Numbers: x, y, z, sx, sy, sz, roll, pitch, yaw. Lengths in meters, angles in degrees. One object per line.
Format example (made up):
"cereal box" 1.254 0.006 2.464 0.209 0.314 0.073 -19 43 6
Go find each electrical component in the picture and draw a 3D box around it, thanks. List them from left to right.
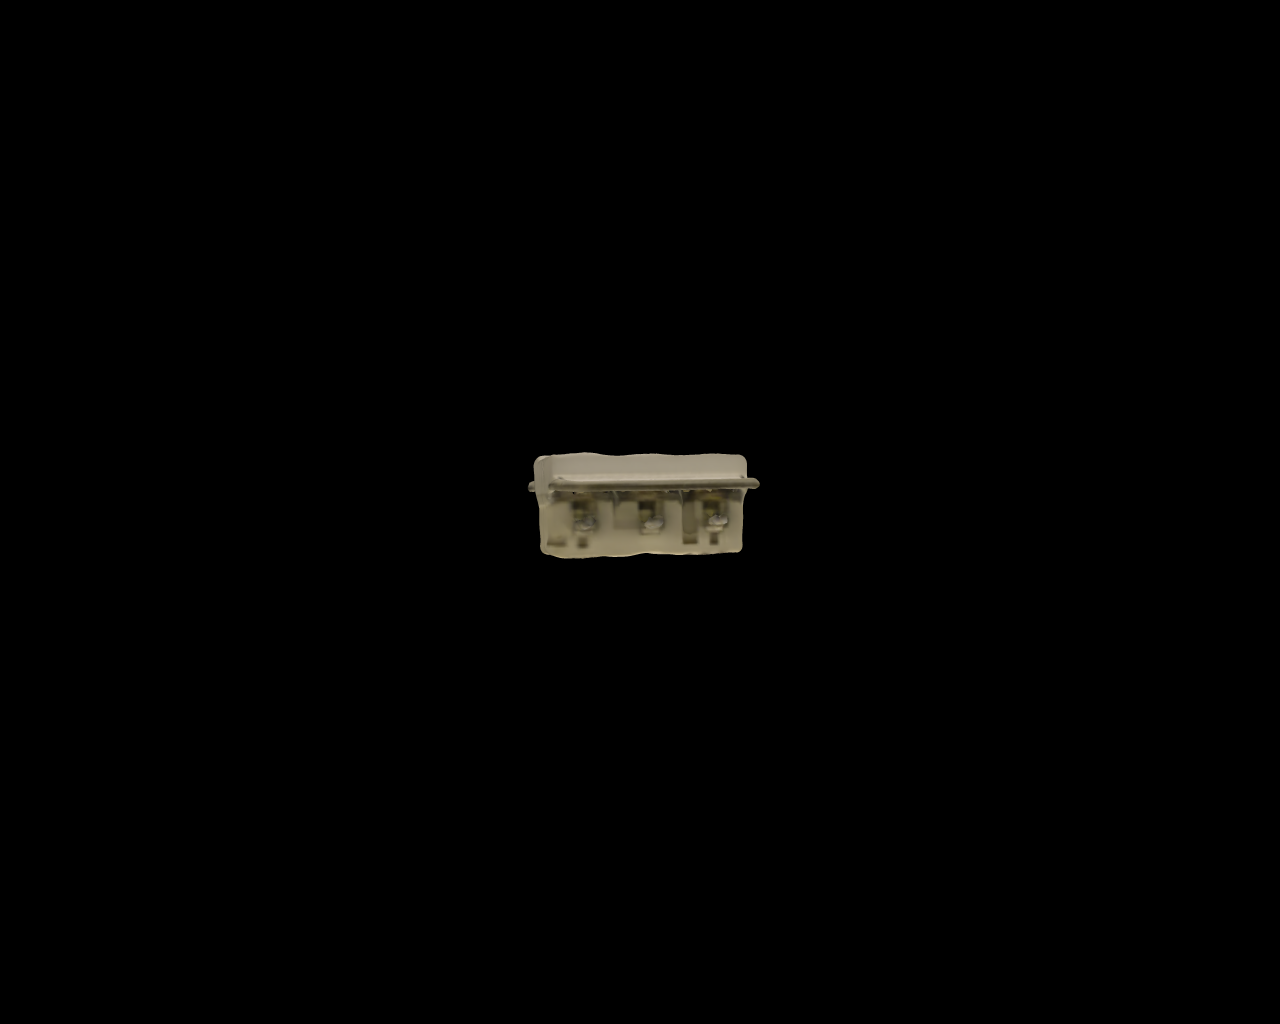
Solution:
"electrical component" 0.001 -0.003 0.650 0.121 0.063 0.078 0 0 -17
